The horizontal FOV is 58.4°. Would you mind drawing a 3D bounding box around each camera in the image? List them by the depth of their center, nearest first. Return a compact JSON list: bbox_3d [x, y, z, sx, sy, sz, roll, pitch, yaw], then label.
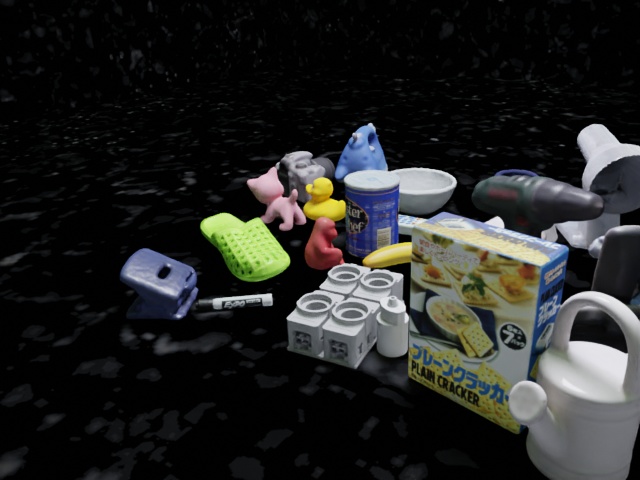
[{"bbox_3d":[-0.022,-0.162,1.381,0.137,0.101,0.142,-19,29,-33],"label":"camera"}]

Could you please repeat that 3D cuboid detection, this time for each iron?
[{"bbox_3d":[0.117,-0.233,1.476,0.118,0.141,0.259,5,25,16],"label":"iron"}]

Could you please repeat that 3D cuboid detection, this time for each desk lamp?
[{"bbox_3d":[0.509,-0.091,1.041,0.118,0.214,0.203,-2,24,2],"label":"desk lamp"}]

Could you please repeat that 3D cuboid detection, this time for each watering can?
[{"bbox_3d":[0.261,0.145,0.561,0.100,0.194,0.173,17,31,36],"label":"watering can"}]

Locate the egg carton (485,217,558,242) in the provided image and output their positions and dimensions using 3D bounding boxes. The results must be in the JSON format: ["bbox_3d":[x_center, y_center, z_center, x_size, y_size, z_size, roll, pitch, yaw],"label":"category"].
[{"bbox_3d":[0.353,-0.002,1.031,0.151,0.069,0.107,-23,31,-38],"label":"egg carton"}]

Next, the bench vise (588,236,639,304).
[{"bbox_3d":[0.501,0.011,0.806,0.207,0.220,0.121,3,25,11],"label":"bench vise"}]

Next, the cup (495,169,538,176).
[{"bbox_3d":[0.397,-0.086,1.183,0.091,0.095,0.118,18,32,38],"label":"cup"}]

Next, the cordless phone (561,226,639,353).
[{"bbox_3d":[0.344,0.064,0.745,0.147,0.185,0.094,-3,24,-1],"label":"cordless phone"}]

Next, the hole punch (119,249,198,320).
[{"bbox_3d":[-0.251,0.066,0.906,0.101,0.091,0.108,0,24,4],"label":"hole punch"}]

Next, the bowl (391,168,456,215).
[{"bbox_3d":[0.212,-0.099,1.252,0.167,0.075,0.167,-2,24,1],"label":"bowl"}]

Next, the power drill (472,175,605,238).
[{"bbox_3d":[0.316,0.000,0.862,0.076,0.208,0.228,-13,27,-23],"label":"power drill"}]

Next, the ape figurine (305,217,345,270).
[{"bbox_3d":[0.009,0.004,1.021,0.076,0.092,0.078,0,24,5],"label":"ape figurine"}]

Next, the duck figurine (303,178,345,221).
[{"bbox_3d":[0.011,-0.091,1.239,0.104,0.086,0.078,15,29,33],"label":"duck figurine"}]

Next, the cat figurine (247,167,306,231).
[{"bbox_3d":[-0.093,-0.093,1.212,0.127,0.118,0.067,18,31,37],"label":"cat figurine"}]
